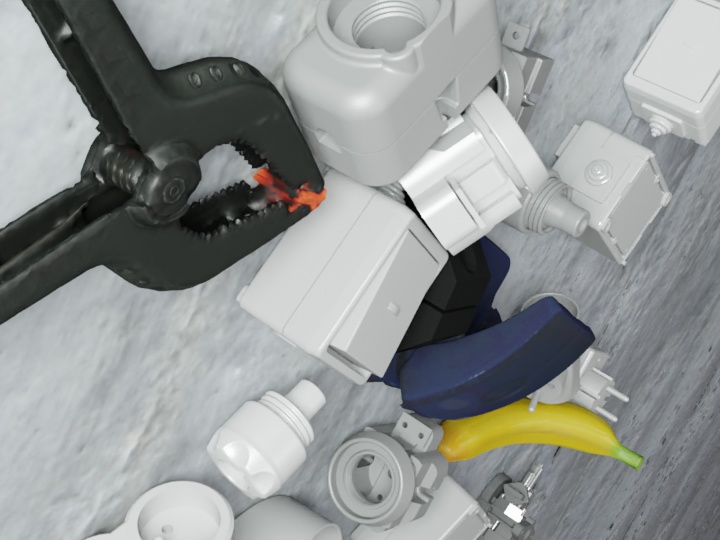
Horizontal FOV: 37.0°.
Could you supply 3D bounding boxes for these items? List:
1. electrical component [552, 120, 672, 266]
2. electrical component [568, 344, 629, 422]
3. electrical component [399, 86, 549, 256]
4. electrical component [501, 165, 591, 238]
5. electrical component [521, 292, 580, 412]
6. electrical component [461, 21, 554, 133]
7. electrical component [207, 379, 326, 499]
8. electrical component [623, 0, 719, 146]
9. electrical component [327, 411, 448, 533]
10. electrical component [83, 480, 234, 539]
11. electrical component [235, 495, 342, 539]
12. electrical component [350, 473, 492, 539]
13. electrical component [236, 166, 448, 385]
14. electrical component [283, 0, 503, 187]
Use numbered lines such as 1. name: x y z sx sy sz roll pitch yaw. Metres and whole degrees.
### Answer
1. electrical component: 0.160 -0.055 0.718 0.061 0.061 0.096 -55 151 -1
2. electrical component: 0.184 0.096 0.888 0.065 0.077 0.047 -62 152 6
3. electrical component: 0.050 -0.048 0.500 0.057 0.078 0.058 -34 116 8
4. electrical component: 0.108 -0.041 0.649 0.043 0.062 0.043 -39 147 -32
5. electrical component: 0.138 0.071 0.801 0.079 0.043 0.077 -59 149 -43
6. electrical component: 0.067 -0.094 0.551 0.055 0.048 0.066 -19 134 -60
7. electrical component: -0.044 0.083 0.550 0.062 0.043 0.043 -45 149 -27
8. electrical component: 0.228 -0.136 0.746 0.096 0.062 0.061 -56 152 -3
9. electrical component: 0.015 0.128 0.674 0.057 0.058 0.078 8 111 -63
10. electrical component: -0.116 0.166 0.506 0.138 0.052 0.073 -35 144 -37
11. electrical component: -0.055 0.183 0.634 0.099 0.064 0.099 -50 150 -43
12. electrical component: 0.037 0.188 0.770 0.096 0.061 0.061 -45 150 -8
13. electrical component: 0.000 0.000 0.519 0.096 0.061 0.062 -56 152 -5
14. electrical component: 0.015 -0.092 0.461 0.095 0.054 0.059 -48 150 -18
